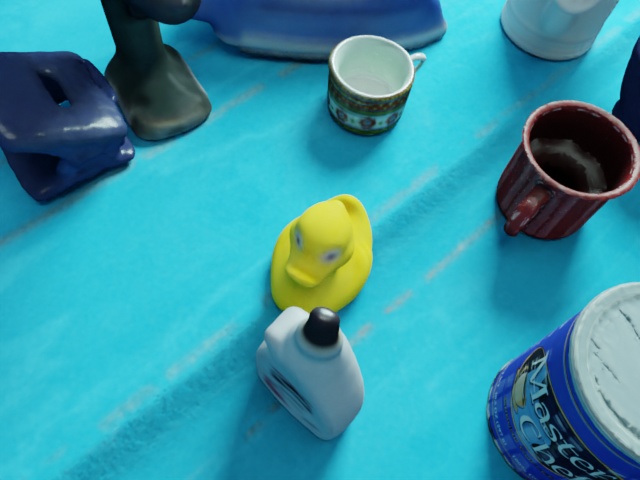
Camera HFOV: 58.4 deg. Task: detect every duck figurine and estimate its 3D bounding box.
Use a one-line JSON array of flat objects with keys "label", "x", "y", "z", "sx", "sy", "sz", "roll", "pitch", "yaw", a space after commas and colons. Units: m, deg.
[{"label": "duck figurine", "x": 0.004, "y": 0.002, "z": 0.424, "sx": 0.077, "sy": 0.086, "sz": 0.105, "roll": 27, "pitch": 64, "yaw": 9}]

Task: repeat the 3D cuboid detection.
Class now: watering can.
[{"label": "watering can", "x": 0.247, "y": -0.263, "z": 0.519, "sx": 0.101, "sy": 0.194, "sz": 0.173, "roll": 3, "pitch": 63, "yaw": -3}]

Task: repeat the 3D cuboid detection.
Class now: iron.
[{"label": "iron", "x": 0.005, "y": -0.255, "z": 0.523, "sx": 0.258, "sy": 0.141, "sz": 0.118, "roll": 4, "pitch": 63, "yaw": -3}]

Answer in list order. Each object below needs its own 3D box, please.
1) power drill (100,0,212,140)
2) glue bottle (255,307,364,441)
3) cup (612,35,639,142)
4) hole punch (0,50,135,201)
[{"label": "power drill", "x": -0.138, "y": -0.177, "z": 0.433, "sx": 0.076, "sy": 0.208, "sz": 0.229, "roll": -28, "pitch": 69, "yaw": -17}, {"label": "glue bottle", "x": -0.005, "y": 0.072, "z": 0.338, "sx": 0.078, "sy": 0.173, "sz": 0.037, "roll": 38, "pitch": 66, "yaw": 14}, {"label": "cup", "x": 0.305, "y": -0.145, "z": 0.520, "sx": 0.092, "sy": 0.095, "sz": 0.117, "roll": -5, "pitch": 64, "yaw": -7}, {"label": "hole punch", "x": -0.214, "y": -0.106, "z": 0.456, "sx": 0.101, "sy": 0.091, "sz": 0.108, "roll": -31, "pitch": 70, "yaw": -19}]
